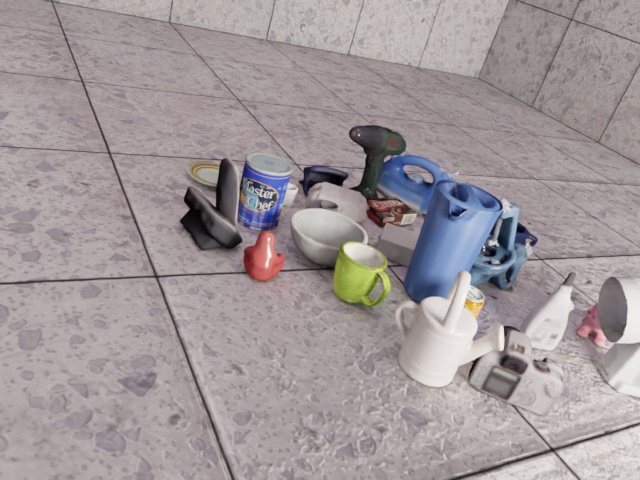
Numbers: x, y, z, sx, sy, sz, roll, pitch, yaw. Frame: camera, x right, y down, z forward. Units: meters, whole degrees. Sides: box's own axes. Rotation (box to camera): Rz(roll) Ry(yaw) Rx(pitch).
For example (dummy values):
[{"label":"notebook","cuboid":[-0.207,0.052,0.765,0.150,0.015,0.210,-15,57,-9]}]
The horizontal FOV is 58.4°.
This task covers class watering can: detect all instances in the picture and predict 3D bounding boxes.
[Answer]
[{"label":"watering can","cuboid":[0.213,0.138,0.938,0.173,0.194,0.101,12,29,-10]}]

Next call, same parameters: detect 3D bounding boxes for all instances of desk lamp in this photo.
[{"label":"desk lamp","cuboid":[0.601,0.178,1.064,0.203,0.213,0.118,15,28,-5]}]

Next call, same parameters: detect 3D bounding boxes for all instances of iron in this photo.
[{"label":"iron","cuboid":[0.254,-0.172,1.568,0.257,0.141,0.119,31,31,23]}]

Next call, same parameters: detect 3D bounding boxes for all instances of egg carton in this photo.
[{"label":"egg carton","cuboid":[0.040,-0.082,1.364,0.150,0.069,0.107,16,28,-2]}]

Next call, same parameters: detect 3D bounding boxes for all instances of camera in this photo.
[{"label":"camera","cuboid":[0.342,0.206,0.988,0.143,0.101,0.137,22,29,9]}]

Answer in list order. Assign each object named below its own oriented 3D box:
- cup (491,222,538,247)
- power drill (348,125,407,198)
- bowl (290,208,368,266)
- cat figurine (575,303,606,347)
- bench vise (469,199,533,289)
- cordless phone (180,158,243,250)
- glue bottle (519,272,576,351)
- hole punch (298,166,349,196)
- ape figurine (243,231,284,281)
[{"label":"cup","cuboid":[0.467,0.007,1.419,0.117,0.095,0.092,24,29,12]},{"label":"power drill","cuboid":[0.129,-0.199,1.476,0.075,0.208,0.230,35,33,29]},{"label":"bowl","cuboid":[0.011,0.004,1.189,0.167,0.075,0.167,14,28,-7]},{"label":"cat figurine","cuboid":[0.597,0.157,1.200,0.067,0.118,0.128,31,31,23]},{"label":"bench vise","cuboid":[0.388,0.002,1.251,0.121,0.220,0.208,35,33,30]},{"label":"cordless phone","cuboid":[-0.201,-0.087,1.116,0.094,0.185,0.147,-10,39,-41]},{"label":"glue bottle","cuboid":[0.448,0.134,1.099,0.078,0.173,0.037,13,28,-8]},{"label":"hole punch","cuboid":[0.009,-0.159,1.461,0.109,0.091,0.101,9,29,-15]},{"label":"ape figurine","cuboid":[-0.104,0.024,1.071,0.077,0.092,0.076,21,28,7]}]
